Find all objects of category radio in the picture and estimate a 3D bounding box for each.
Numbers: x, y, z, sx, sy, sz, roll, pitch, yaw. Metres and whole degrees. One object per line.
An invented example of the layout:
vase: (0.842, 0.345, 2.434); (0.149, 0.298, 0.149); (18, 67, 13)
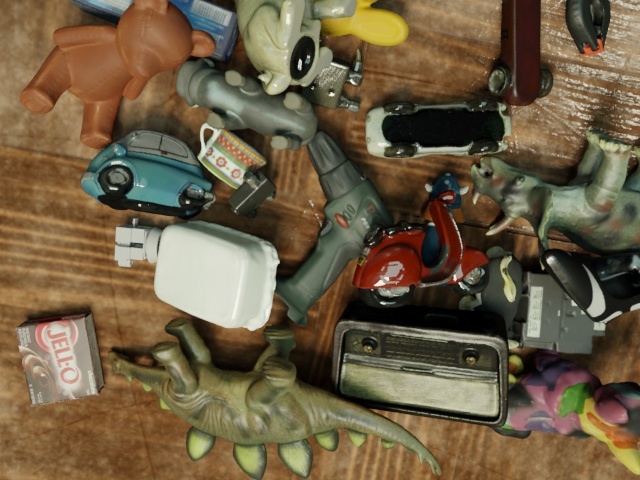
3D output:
radio: (0.132, 0.158, 0.715); (0.230, 0.073, 0.131); (3, 108, 14)

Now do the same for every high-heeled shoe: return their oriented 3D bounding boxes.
high-heeled shoe: (0.379, 0.033, 0.666); (0.145, 0.086, 0.248); (-45, 133, 17)

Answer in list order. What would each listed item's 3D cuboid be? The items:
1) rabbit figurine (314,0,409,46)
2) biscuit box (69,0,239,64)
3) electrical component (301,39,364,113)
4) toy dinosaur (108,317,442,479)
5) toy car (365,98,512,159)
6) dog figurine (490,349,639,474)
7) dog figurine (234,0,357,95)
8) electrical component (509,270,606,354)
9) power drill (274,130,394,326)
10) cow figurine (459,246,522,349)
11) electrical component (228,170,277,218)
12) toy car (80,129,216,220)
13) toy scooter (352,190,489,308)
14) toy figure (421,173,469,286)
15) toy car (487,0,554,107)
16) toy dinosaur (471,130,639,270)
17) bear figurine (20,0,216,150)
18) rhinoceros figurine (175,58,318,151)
rabbit figurine: (0.055, -0.320, 0.681); (0.173, 0.122, 0.162); (-34, 109, 14)
biscuit box: (-0.203, -0.285, 0.672); (0.203, 0.063, 0.059); (19, 95, -8)
electrical component: (0.012, -0.219, 0.712); (0.102, 0.045, 0.078); (11, 125, -4)
toy dinosaur: (-0.070, 0.215, 0.709); (0.472, 0.105, 0.198); (9, 118, 12)
toy car: (0.161, -0.150, 0.728); (0.202, 0.056, 0.073); (-3, 91, -6)
dog figurine: (0.324, 0.226, 0.711); (0.192, 0.219, 0.108); (-16, 95, -4)
dog figurine: (-0.078, -0.267, 0.618); (0.191, 0.121, 0.172); (24, 72, 22)
electrical component: (0.342, 0.102, 0.770); (0.134, 0.058, 0.114); (6, 92, -6)
power drill: (-0.001, -0.002, 0.727); (0.207, 0.086, 0.232); (-43, 102, -6)
cow figurine: (0.243, 0.097, 0.747); (0.068, 0.098, 0.167); (-2, 98, -11)
electrical component: (-0.090, -0.058, 0.700); (0.063, 0.094, 0.021); (-43, 74, 0)
toy car: (-0.212, -0.088, 0.681); (0.162, 0.109, 0.103); (7, 80, -15)
toy scooter: (0.126, 0.008, 0.674); (0.184, 0.075, 0.135); (-7, 99, -13)
toy figure: (0.166, -0.014, 0.746); (0.064, 0.058, 0.154); (8, 92, -12)
toy car: (0.266, -0.281, 0.719); (0.089, 0.053, 0.202); (-6, 97, -20)
toy dinosaur: (0.414, -0.036, 0.740); (0.405, 0.131, 0.192); (13, 113, -14)
bear figurine: (-0.228, -0.198, 0.622); (0.196, 0.120, 0.132); (-4, 64, 31)
rhinoceros figurine: (-0.093, -0.174, 0.670); (0.190, 0.112, 0.073); (21, 112, 6)
